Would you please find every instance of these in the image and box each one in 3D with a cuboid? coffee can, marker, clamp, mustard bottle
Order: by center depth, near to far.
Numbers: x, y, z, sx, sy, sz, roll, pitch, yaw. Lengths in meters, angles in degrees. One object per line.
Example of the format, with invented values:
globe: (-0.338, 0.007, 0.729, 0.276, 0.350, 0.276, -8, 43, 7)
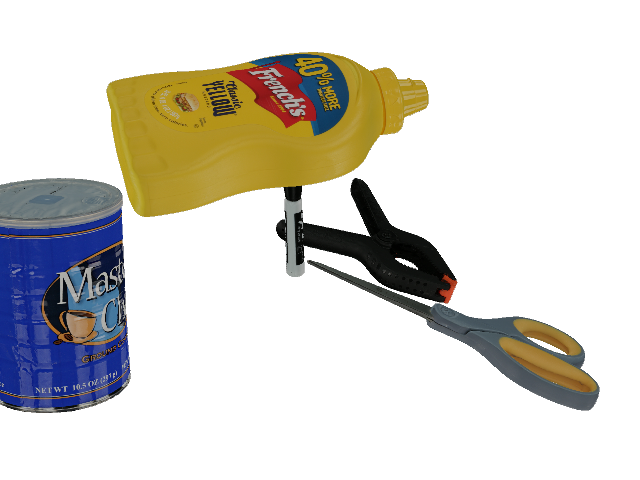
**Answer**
mustard bottle: (-0.027, -0.072, 0.644, 0.191, 0.058, 0.096, -11, 45, -13)
coffee can: (-0.189, 0.036, 0.756, 0.103, 0.140, 0.103, 1, 18, 0)
marker: (-0.026, -0.016, 1.047, 0.020, 0.121, 0.020, 0, 37, 0)
clamp: (0.062, 0.009, 1.241, 0.210, 0.036, 0.164, 39, 43, 27)

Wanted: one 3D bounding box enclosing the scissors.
scissors: (0.095, 0.051, 0.710, 0.202, 0.016, 0.096, 29, 23, 17)
